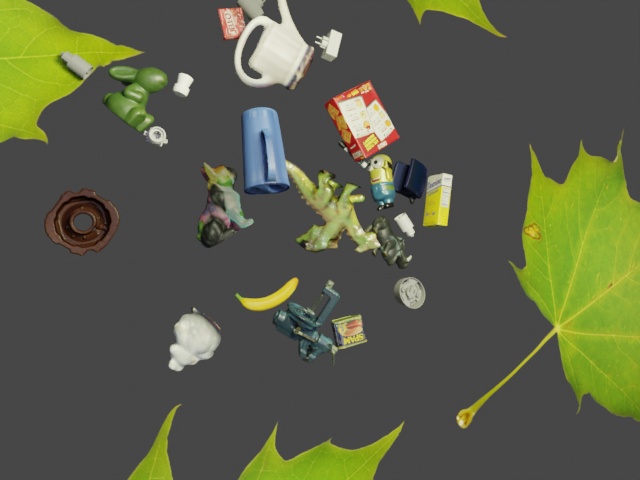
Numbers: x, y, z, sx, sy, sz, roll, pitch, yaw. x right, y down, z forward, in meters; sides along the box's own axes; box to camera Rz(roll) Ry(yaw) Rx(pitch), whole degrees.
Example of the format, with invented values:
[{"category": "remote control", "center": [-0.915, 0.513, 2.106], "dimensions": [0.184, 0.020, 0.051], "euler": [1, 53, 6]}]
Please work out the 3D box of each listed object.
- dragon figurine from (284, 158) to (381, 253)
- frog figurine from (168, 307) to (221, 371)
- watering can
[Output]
[{"category": "dragon figurine", "center": [0.005, -0.080, 1.589], "dimensions": [0.410, 0.122, 0.244], "euler": [22, 86, -5]}, {"category": "frog figurine", "center": [-0.353, 0.281, 1.405], "dimensions": [0.162, 0.123, 0.135], "euler": [-50, 125, -28]}, {"category": "watering can", "center": [-0.116, -0.605, 1.561], "dimensions": [0.223, 0.104, 0.348], "euler": [28, 87, -18]}]
